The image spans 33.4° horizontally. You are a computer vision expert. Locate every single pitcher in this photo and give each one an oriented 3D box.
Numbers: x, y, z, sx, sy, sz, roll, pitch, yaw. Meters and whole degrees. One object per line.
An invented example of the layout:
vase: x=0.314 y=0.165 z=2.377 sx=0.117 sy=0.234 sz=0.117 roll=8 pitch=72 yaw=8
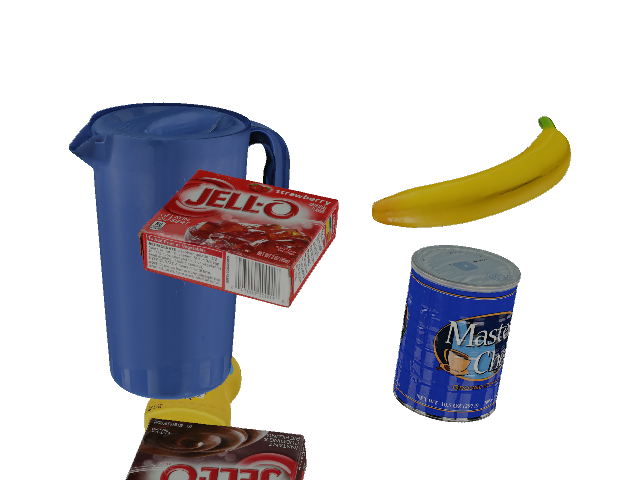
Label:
pitcher: x=-0.119 y=0.007 z=0.920 sx=0.149 sy=0.243 sz=0.144 roll=9 pitch=21 yaw=17

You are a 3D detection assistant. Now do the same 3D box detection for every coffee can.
coffee can: x=0.129 y=0.087 z=1.021 sx=0.103 sy=0.140 sz=0.103 roll=6 pitch=20 yaw=-2

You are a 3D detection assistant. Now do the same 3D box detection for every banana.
banana: x=0.136 y=-0.046 z=0.855 sx=0.197 sy=0.037 sz=0.070 roll=-25 pitch=28 yaw=-26

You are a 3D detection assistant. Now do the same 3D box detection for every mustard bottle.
mustard bottle: x=-0.145 y=0.172 z=1.278 sx=0.096 sy=0.058 sz=0.191 roll=3 pitch=25 yaw=3

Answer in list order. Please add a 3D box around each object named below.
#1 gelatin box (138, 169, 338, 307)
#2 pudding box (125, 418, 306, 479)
gelatin box: x=-0.044 y=-0.004 z=0.586 sx=0.089 sy=0.030 sz=0.073 roll=14 pitch=35 yaw=16
pudding box: x=-0.071 y=0.166 z=0.713 sx=0.113 sy=0.039 sz=0.090 roll=3 pitch=29 yaw=7
